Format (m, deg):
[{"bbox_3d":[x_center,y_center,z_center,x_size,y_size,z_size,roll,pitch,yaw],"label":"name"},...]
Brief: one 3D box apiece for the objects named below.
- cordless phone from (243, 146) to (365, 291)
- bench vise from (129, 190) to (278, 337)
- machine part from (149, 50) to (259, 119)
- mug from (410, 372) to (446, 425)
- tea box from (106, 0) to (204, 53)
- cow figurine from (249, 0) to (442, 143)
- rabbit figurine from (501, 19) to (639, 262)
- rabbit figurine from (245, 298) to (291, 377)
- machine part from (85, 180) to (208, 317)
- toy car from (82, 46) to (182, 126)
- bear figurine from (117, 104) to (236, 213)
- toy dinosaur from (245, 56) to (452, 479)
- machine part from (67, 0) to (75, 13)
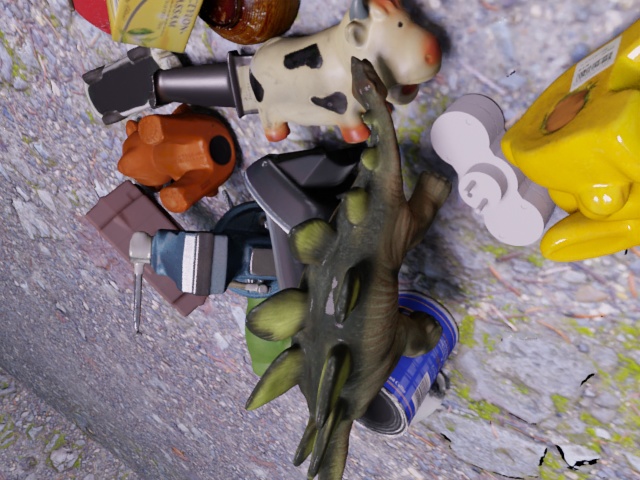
[{"bbox_3d":[-0.001,-0.002,0.552,0.089,0.146,0.184,-2,102,27],"label":"cordless phone"},{"bbox_3d":[-0.112,0.013,0.649,0.241,0.224,0.128,-148,51,-73],"label":"bench vise"},{"bbox_3d":[-0.119,-0.169,0.592,0.139,0.039,0.084,-1,135,10],"label":"machine part"},{"bbox_3d":[0.107,0.195,0.717,0.109,0.081,0.107,47,131,-8],"label":"mug"},{"bbox_3d":[-0.151,-0.264,0.471,0.098,0.068,0.169,-41,56,52],"label":"tea box"},{"bbox_3d":[0.017,-0.155,0.479,0.195,0.085,0.127,8,135,38],"label":"cow figurine"},{"bbox_3d":[0.223,-0.038,0.379,0.173,0.122,0.162,29,146,-11],"label":"rabbit figurine"},{"bbox_3d":[-0.006,0.106,0.733,0.170,0.121,0.158,5,122,16],"label":"rabbit figurine"},{"bbox_3d":[-0.240,0.011,0.795,0.201,0.087,0.201,48,165,-11],"label":"machine part"},{"bbox_3d":[-0.236,-0.198,0.683,0.202,0.056,0.073,-3,116,41],"label":"toy car"},{"bbox_3d":[-0.207,-0.105,0.686,0.196,0.132,0.120,2,112,34],"label":"bear figurine"},{"bbox_3d":[0.022,0.088,0.469,0.105,0.198,0.470,15,118,32],"label":"toy dinosaur"},{"bbox_3d":[-0.265,-0.334,0.516,0.079,0.079,0.243,-25,80,50],"label":"machine part"}]
